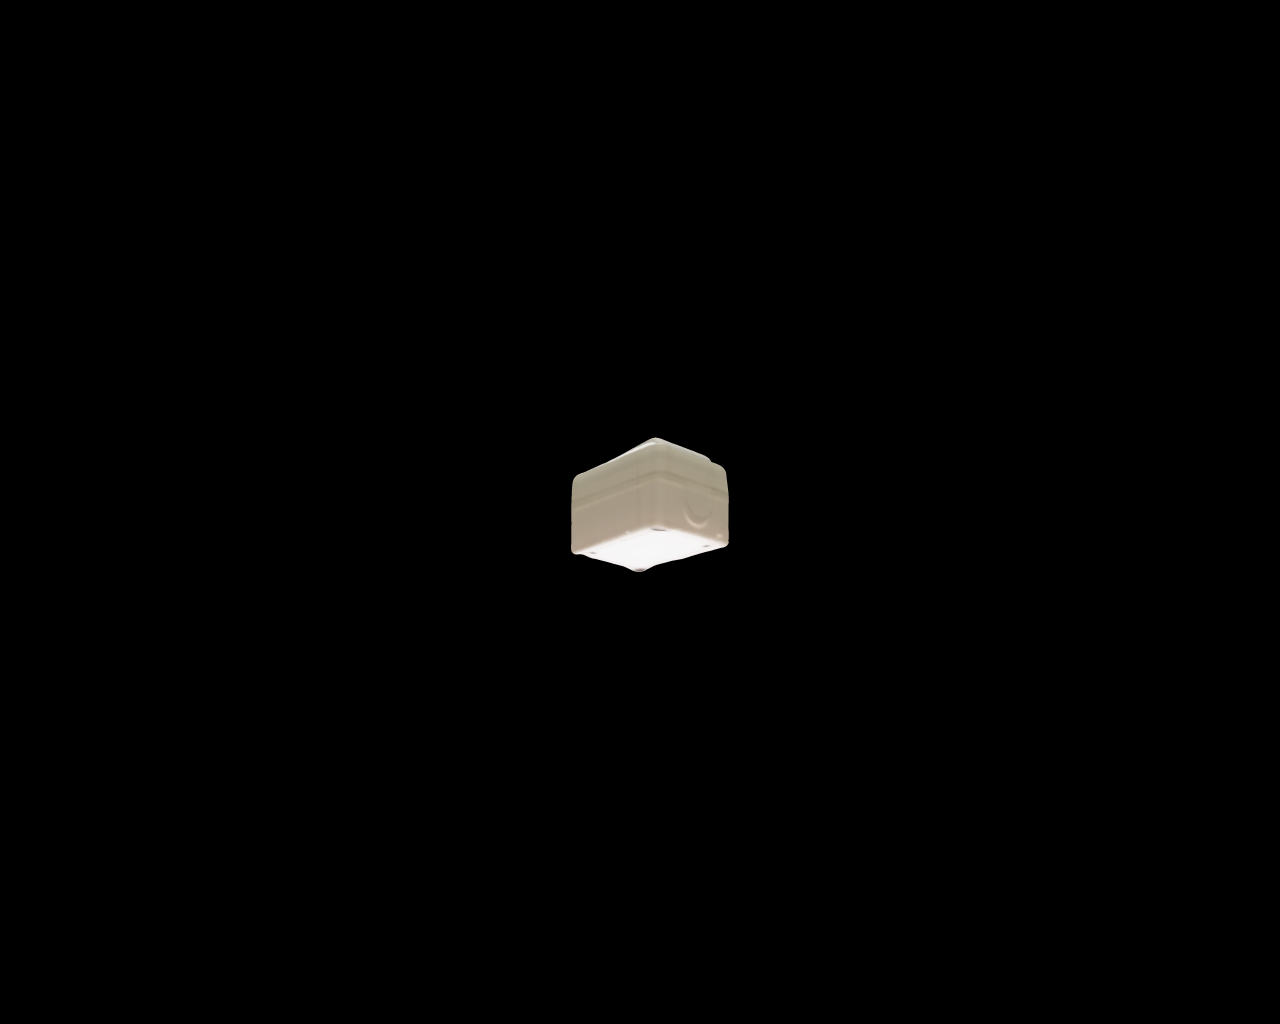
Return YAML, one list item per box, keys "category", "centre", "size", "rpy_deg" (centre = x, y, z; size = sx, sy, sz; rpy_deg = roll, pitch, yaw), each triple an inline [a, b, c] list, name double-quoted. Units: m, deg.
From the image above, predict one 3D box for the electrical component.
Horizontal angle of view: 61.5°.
- category: "electrical component"
  centre: [0.001, -0.003, 0.650]
  size: [0.062, 0.061, 0.096]
  rpy_deg: [17, -26, -41]
